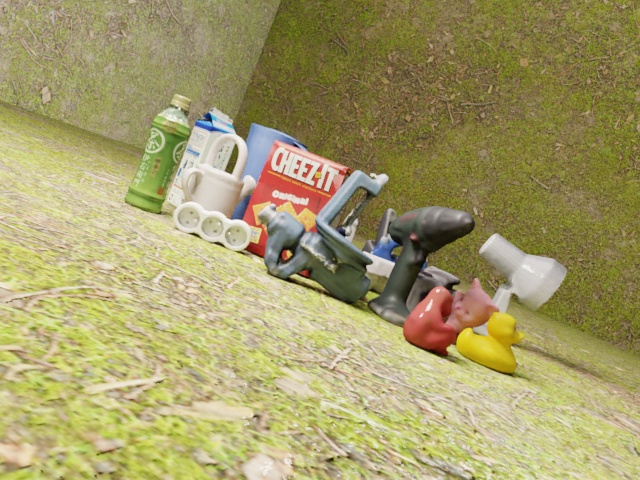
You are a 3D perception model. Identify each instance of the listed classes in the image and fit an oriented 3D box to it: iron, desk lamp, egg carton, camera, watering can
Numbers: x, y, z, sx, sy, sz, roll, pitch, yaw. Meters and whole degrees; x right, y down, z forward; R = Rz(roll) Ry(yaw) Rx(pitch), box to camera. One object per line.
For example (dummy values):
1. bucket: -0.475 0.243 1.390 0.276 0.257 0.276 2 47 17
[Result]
1. iron: 0.184 0.046 1.410 0.118 0.141 0.259 26 6 38
2. desk lamp: 0.395 0.108 1.238 0.203 0.213 0.118 23 4 7
3. egg carton: 0.138 0.080 1.250 0.151 0.069 0.107 20 5 -24
4. camera: 0.241 0.116 1.118 0.136 0.101 0.144 24 5 28
5. watering can: -0.197 -0.114 1.129 0.100 0.194 0.173 23 4 12

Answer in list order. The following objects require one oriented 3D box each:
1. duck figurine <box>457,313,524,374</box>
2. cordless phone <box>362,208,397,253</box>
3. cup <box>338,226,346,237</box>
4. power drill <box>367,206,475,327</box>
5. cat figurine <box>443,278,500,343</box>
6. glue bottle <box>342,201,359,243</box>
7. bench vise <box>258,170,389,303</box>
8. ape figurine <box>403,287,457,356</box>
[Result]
1. duck figurine: 0.274 0.155 0.906 0.105 0.086 0.077 21 4 -11
2. cordless phone: 0.190 0.009 1.602 0.093 0.185 0.148 24 5 28
3. cup: 0.013 0.005 1.373 0.092 0.095 0.117 21 5 -17
4. power drill: 0.162 0.038 0.961 0.076 0.208 0.229 21 5 -17
5. cat figurine: 0.253 0.122 0.989 0.067 0.118 0.127 21 4 -9
6. glue bottle: 0.088 -0.037 1.740 0.037 0.173 0.078 21 5 -19
7. bench vise: 0.014 -0.025 0.928 0.208 0.220 0.121 20 5 -22
8. ape figurine: 0.166 0.113 0.839 0.076 0.092 0.077 21 5 -15
